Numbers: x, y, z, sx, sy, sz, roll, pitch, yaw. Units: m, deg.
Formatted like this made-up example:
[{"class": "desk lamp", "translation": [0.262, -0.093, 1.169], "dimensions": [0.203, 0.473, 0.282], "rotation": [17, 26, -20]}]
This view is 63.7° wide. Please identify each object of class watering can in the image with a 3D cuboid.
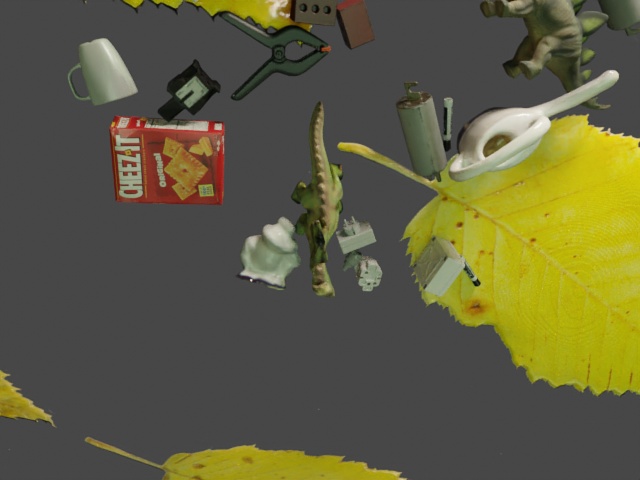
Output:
[{"class": "watering can", "translation": [0.408, -0.231, 1.053], "dimensions": [0.346, 0.227, 0.103], "rotation": [-34, 104, 9]}]

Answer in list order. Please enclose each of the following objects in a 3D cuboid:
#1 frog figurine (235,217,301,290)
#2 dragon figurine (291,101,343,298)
[{"class": "frog figurine", "translation": [-0.108, 0.020, 1.166], "dimensions": [0.138, 0.123, 0.159], "rotation": [19, 96, 19]}, {"class": "dragon figurine", "translation": [0.003, -0.054, 1.066], "dimensions": [0.122, 0.248, 0.401], "rotation": [-5, 124, -3]}]
